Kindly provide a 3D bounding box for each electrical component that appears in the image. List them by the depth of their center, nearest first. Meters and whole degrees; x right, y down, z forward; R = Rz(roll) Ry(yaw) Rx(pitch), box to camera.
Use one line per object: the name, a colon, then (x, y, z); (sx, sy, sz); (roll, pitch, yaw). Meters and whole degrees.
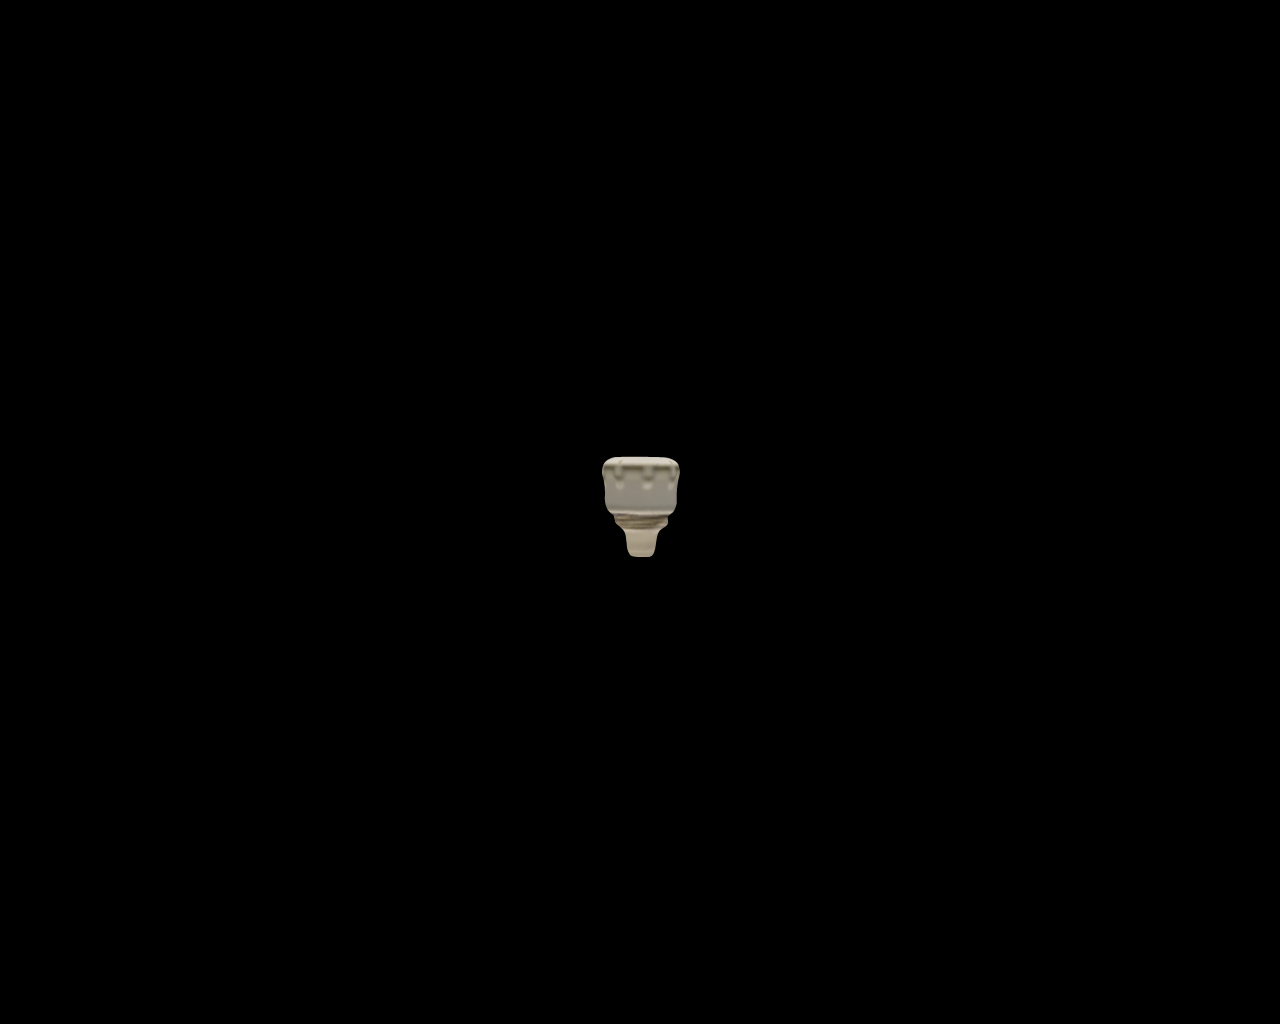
electrical component: (0.001, -0.003, 0.650); (0.048, 0.062, 0.048); (0, 2, 0)
